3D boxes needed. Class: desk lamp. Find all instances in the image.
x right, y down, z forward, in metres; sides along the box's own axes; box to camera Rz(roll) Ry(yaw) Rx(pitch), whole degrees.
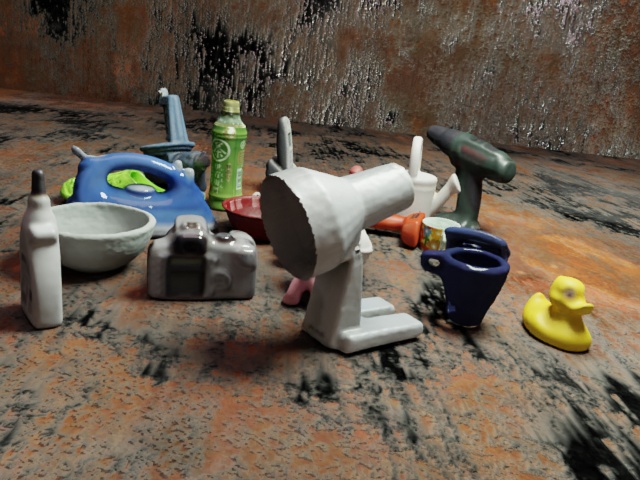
[{"bbox_3d":[0.029,0.016,0.673,0.204,0.213,0.117,-5,21,-34],"label":"desk lamp"}]

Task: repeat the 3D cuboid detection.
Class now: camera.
[{"bbox_3d":[-0.164,0.013,0.796,0.143,0.101,0.136,2,18,-16],"label":"camera"}]

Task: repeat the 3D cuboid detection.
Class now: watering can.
[{"bbox_3d":[0.199,-0.117,1.189,0.173,0.194,0.101,4,18,-8],"label":"watering can"}]

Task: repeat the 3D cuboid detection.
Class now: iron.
[{"bbox_3d":[-0.300,-0.085,0.983,0.259,0.141,0.118,0,19,-21],"label":"iron"}]

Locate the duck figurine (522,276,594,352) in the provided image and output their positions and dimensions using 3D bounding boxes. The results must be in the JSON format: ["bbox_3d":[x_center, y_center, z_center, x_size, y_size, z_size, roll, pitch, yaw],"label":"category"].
[{"bbox_3d":[0.322,0.089,0.767,0.078,0.086,0.104,0,19,-20],"label":"duck figurine"}]

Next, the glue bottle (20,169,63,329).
[{"bbox_3d":[-0.311,0.007,0.638,0.037,0.173,0.077,-7,22,-36],"label":"glue bottle"}]

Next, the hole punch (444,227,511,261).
[{"bbox_3d":[0.259,0.018,0.959,0.108,0.091,0.101,15,19,24],"label":"hole punch"}]

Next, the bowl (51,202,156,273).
[{"bbox_3d":[-0.320,0.002,0.813,0.167,0.075,0.167,6,17,-2],"label":"bowl"}]

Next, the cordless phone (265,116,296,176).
[{"bbox_3d":[-0.077,-0.204,1.372,0.094,0.185,0.147,8,18,2],"label":"cordless phone"}]

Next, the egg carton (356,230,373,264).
[{"bbox_3d":[0.009,0.003,0.944,0.150,0.069,0.107,5,18,-7],"label":"egg carton"}]

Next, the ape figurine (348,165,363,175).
[{"bbox_3d":[0.080,-0.131,1.359,0.077,0.092,0.076,16,20,26],"label":"ape figurine"}]

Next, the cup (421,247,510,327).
[{"bbox_3d":[0.189,0.064,0.778,0.117,0.095,0.092,12,18,16],"label":"cup"}]

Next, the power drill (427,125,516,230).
[{"bbox_3d":[0.312,-0.133,1.262,0.076,0.208,0.228,-10,24,-42],"label":"power drill"}]

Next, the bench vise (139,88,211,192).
[{"bbox_3d":[-0.307,-0.218,1.269,0.206,0.220,0.122,14,19,21],"label":"bench vise"}]

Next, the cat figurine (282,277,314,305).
[{"bbox_3d":[-0.007,0.021,0.802,0.067,0.118,0.128,8,18,4],"label":"cat figurine"}]
